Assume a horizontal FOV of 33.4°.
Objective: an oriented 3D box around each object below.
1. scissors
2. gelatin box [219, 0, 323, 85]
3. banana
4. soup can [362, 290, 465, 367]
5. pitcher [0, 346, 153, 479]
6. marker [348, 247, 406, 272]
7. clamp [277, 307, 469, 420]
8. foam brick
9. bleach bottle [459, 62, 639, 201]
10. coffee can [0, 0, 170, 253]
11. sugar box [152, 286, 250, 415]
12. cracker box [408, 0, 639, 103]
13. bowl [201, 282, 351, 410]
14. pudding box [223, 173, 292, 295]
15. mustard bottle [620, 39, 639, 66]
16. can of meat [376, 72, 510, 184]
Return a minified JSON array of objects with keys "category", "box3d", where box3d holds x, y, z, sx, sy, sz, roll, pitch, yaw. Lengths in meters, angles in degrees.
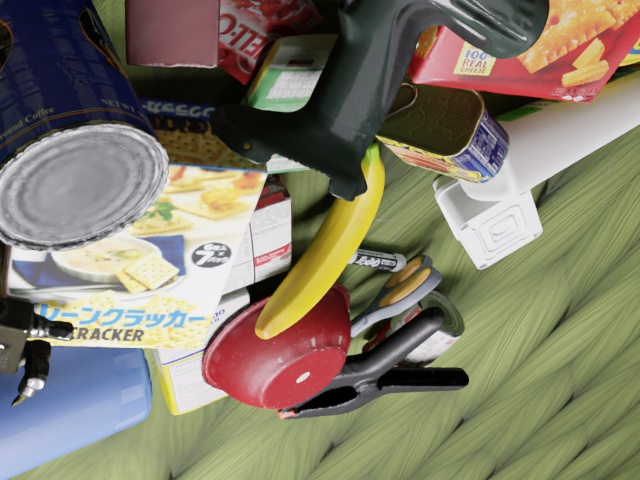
[{"category":"scissors","box3d":[0.046,0.075,1.098,0.202,0.016,0.096,-34,-166,30]},{"category":"gelatin box","box3d":[-0.050,-0.148,0.698,0.073,0.030,0.089,-37,149,14]},{"category":"banana","box3d":[0.006,0.000,0.926,0.069,0.037,0.198,13,109,-55]},{"category":"soup can","box3d":[0.103,0.111,1.186,0.068,0.068,0.102,7,134,-46]},{"category":"pitcher","box3d":[-0.269,0.134,0.868,0.242,0.149,0.145,-17,132,-26]},{"category":"marker","box3d":[0.041,0.017,1.039,0.120,0.020,0.020,10,132,-48]},{"category":"clamp","box3d":[0.051,0.137,1.117,0.210,0.036,0.164,-15,144,1]},{"category":"foam brick","box3d":[-0.084,-0.136,0.617,0.053,0.078,0.051,1,117,-7]},{"category":"bleach bottle","box3d":[0.243,-0.115,0.951,0.250,0.068,0.103,-27,-169,-16]},{"category":"coffee can","box3d":[-0.157,-0.079,0.603,0.102,0.140,0.103,-21,149,-13]},{"category":"sugar box","box3d":[-0.112,0.097,1.009,0.093,0.048,0.176,-21,146,-15]},{"category":"cracker box","box3d":[0.169,-0.196,0.739,0.164,0.072,0.214,3,140,-25]},{"category":"bowl","box3d":[-0.028,0.110,1.005,0.162,0.055,0.162,-25,149,-17]},{"category":"pudding box","box3d":[-0.070,-0.002,0.899,0.090,0.039,0.113,-20,147,-14]},{"category":"mustard bottle","box3d":[0.255,-0.197,0.847,0.096,0.058,0.192,9,138,-23]},{"category":"can of meat","box3d":[0.091,-0.088,0.841,0.083,0.102,0.057,30,83,-60]}]
